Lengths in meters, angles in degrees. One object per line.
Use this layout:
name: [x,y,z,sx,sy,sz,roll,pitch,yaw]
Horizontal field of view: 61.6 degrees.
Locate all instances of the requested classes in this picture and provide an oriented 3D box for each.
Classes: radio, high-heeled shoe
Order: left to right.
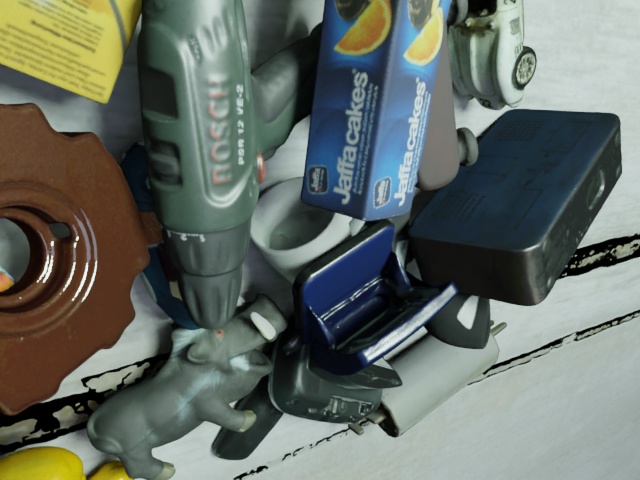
high-heeled shoe: [0.201,0.024,0.596,0.249,0.145,0.086,-29,127,-19]
radio: [0.202,-0.043,0.541,0.229,0.131,0.073,-47,130,-27]

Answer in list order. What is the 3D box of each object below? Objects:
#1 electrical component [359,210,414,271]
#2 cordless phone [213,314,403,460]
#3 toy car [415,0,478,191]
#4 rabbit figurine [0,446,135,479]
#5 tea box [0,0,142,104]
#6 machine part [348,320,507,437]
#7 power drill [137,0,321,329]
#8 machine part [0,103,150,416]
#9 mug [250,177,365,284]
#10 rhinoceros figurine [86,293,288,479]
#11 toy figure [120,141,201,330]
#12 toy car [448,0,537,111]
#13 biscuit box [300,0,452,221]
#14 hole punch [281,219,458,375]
electrical component: [0.060,0.002,0.549,0.075,0.048,0.119,-14,119,-31]
cordless phone: [-0.017,0.176,0.575,0.146,0.089,0.184,26,107,-41]
toy car: [0.094,-0.141,0.497,0.089,0.053,0.201,-20,118,-10]
rabbit figurine: [-0.220,0.213,0.413,0.162,0.122,0.173,2,134,-13]
tea box: [-0.186,-0.152,0.285,0.169,0.068,0.098,19,99,-41]
machine part: [0.136,0.164,0.665,0.243,0.079,0.079,-30,126,-20]
power drill: [-0.036,-0.073,0.391,0.207,0.086,0.231,-32,130,-35]
machine part: [-0.180,0.009,0.307,0.179,0.056,0.179,-10,102,-57]
mug: [-0.001,-0.001,0.491,0.109,0.081,0.107,-44,143,-17]
rhinoceros figurine: [-0.111,0.122,0.479,0.190,0.073,0.112,-36,117,-13]
toy figure: [-0.118,0.000,0.411,0.058,0.064,0.154,-37,125,-29]
toy car: [0.150,-0.212,0.489,0.056,0.074,0.201,-33,127,-23]
biscuit box: [0.038,-0.115,0.347,0.059,0.063,0.202,-10,113,-48]
hole punch: [0.044,0.062,0.462,0.142,0.092,0.115,-35,154,-23]
